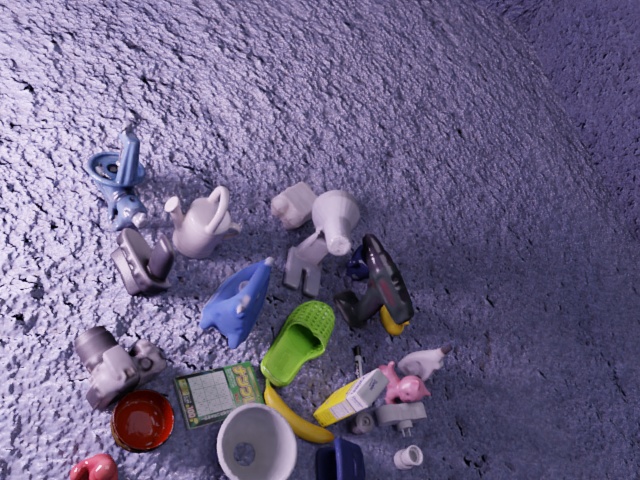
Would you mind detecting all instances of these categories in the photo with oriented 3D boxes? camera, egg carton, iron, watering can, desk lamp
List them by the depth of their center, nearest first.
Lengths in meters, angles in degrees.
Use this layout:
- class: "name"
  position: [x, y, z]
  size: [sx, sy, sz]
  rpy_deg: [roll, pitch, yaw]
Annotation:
- class: "camera"
  position: [-0.378, 0.219, 1.066]
  size: [0.143, 0.100, 0.137]
  rpy_deg: [-27, 77, -45]
- class: "iron"
  position: [-0.157, 0.110, 1.281]
  size: [0.119, 0.141, 0.258]
  rpy_deg: [36, 44, -9]
- class: "watering can"
  position: [-0.258, -0.046, 1.284]
  size: [0.173, 0.193, 0.101]
  rpy_deg: [-4, 61, -38]
- class: "desk lamp"
  position: [0.013, 0.005, 1.432]
  size: [0.118, 0.213, 0.203]
  rpy_deg: [24, 47, -20]
- class: "egg carton"
  position: [-0.061, -0.094, 1.555]
  size: [0.107, 0.069, 0.151]
  rpy_deg: [48, 44, 3]

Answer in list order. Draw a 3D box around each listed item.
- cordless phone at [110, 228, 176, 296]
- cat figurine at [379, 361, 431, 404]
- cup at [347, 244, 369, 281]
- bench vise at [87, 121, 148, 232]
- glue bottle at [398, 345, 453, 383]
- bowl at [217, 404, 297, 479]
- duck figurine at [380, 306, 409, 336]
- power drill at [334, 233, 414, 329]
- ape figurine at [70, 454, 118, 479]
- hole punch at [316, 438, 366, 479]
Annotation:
- class: "cordless phone"
  position: [-0.348, 0.021, 1.175]
  size: [0.094, 0.184, 0.147]
  rpy_deg: [-23, 74, -44]
- class: "cat figurine"
  position: [0.200, 0.348, 1.386]
  size: [0.128, 0.117, 0.067]
  rpy_deg: [50, 44, 5]
- class: "cup"
  position: [0.105, 0.072, 1.536]
  size: [0.118, 0.094, 0.091]
  rpy_deg: [-9, 65, -40]
- class: "bench vise"
  position: [-0.404, -0.136, 1.223]
  size: [0.207, 0.219, 0.122]
  rpy_deg: [47, 44, 2]
- class: "glue bottle"
  position: [0.272, 0.303, 1.432]
  size: [0.078, 0.172, 0.037]
  rpy_deg: [51, 44, 7]
- class: "bowl"
  position: [-0.133, 0.413, 1.123]
  size: [0.168, 0.074, 0.167]
  rpy_deg: [20, 49, -24]
- class: "duck figurine"
  position: [0.212, 0.193, 1.532]
  size: [0.078, 0.086, 0.104]
  rpy_deg: [15, 51, -28]
- class: "power drill"
  position: [0.128, 0.124, 1.432]
  size: [0.076, 0.208, 0.229]
  rpy_deg: [-23, 74, -44]
- class: "ape figurine"
  position: [-0.368, 0.390, 0.954]
  size: [0.078, 0.092, 0.076]
  rpy_deg: [43, 44, -2]
- class: "hole punch"
  position: [0.055, 0.477, 1.202]
  size: [0.101, 0.091, 0.108]
  rpy_deg: [16, 51, -27]
